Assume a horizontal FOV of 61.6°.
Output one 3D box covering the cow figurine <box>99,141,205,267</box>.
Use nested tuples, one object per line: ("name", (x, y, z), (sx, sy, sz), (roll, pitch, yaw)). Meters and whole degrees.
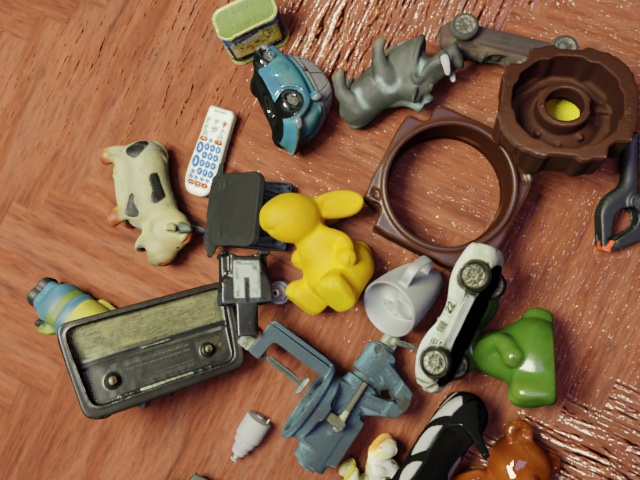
("cow figurine", (-0.251, -0.055, 0.812), (0.127, 0.085, 0.195), (-12, 83, 11))

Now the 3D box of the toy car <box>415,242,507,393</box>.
("toy car", (0.178, 0.100, 0.683), (0.056, 0.073, 0.201), (26, 94, 39))

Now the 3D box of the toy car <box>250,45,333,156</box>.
("toy car", (-0.036, -0.214, 0.797), (0.103, 0.109, 0.162), (-20, 72, -18))

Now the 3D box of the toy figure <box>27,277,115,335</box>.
("toy figure", (-0.357, 0.123, 0.803), (0.180, 0.089, 0.082), (33, 97, 5))

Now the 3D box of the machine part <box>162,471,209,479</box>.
("machine part", (-0.124, 0.405, 0.763), (0.243, 0.079, 0.079), (25, 89, 8))

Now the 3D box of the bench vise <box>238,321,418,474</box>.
("bench vise", (0.001, 0.187, 0.747), (0.241, 0.129, 0.223), (36, 89, 2))

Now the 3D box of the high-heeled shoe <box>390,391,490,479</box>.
("high-heeled shoe", (0.128, 0.302, 0.716), (0.249, 0.145, 0.086), (-40, 102, 4))

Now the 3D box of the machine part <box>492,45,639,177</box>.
("machine part", (0.309, -0.164, 0.686), (0.179, 0.056, 0.179), (-3, 71, 9))

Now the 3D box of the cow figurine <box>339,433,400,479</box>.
("cow figurine", (0.066, 0.355, 0.750), (0.098, 0.068, 0.167), (43, 94, 2))

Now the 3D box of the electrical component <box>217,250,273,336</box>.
("electrical component", (-0.104, 0.074, 0.749), (0.075, 0.048, 0.119), (-4, 80, -19))

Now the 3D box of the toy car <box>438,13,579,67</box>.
("toy car", (0.269, -0.268, 0.768), (0.202, 0.089, 0.053), (17, 86, 6))

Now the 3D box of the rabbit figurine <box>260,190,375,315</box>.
("rabbit figurine", (-0.002, -0.002, 0.744), (0.173, 0.122, 0.162), (45, 68, -13))

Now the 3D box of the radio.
("radio", (-0.228, 0.149, 0.744), (0.229, 0.073, 0.131), (-14, 85, -26))

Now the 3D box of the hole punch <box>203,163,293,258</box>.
("hole punch", (-0.105, -0.040, 0.800), (0.116, 0.092, 0.142), (3, 88, 37))

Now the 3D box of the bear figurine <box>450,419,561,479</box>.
("bear figurine", (0.238, 0.346, 0.707), (0.196, 0.132, 0.120), (-38, 106, 7))

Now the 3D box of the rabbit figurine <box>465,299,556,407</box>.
("rabbit figurine", (0.226, 0.147, 0.730), (0.170, 0.121, 0.159), (-2, 81, 21))

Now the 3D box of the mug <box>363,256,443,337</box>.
("mug", (0.124, 0.064, 0.740), (0.081, 0.107, 0.109), (32, 127, 27))

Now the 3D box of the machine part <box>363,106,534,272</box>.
("machine part", (0.179, -0.071, 0.763), (0.201, 0.087, 0.201), (28, 90, 7))

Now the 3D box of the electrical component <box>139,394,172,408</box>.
("electrical component", (-0.247, 0.211, 0.818), (0.063, 0.021, 0.094), (11, 86, 6))

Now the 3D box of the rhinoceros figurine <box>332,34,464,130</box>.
("rhinoceros figurine", (0.109, -0.229, 0.772), (0.190, 0.073, 0.112), (-26, 83, 18))
